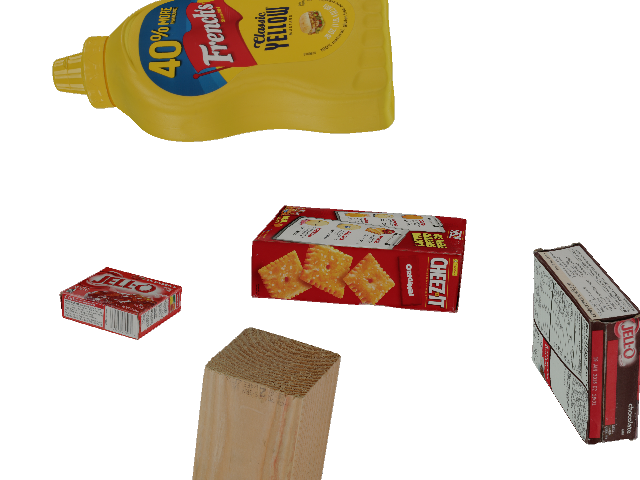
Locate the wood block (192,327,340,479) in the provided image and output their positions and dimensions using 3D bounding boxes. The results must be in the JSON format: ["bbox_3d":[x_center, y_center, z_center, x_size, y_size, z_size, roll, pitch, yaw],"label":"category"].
[{"bbox_3d":[-0.052,0.192,0.915,0.090,0.206,0.090,15,23,17],"label":"wood block"}]

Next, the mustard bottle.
[{"bbox_3d":[-0.056,-0.100,0.603,0.191,0.096,0.058,-4,-34,4],"label":"mustard bottle"}]

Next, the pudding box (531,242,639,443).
[{"bbox_3d":[0.172,0.064,0.696,0.039,0.090,0.113,-7,24,-7],"label":"pudding box"}]

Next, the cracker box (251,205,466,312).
[{"bbox_3d":[0.046,0.018,1.149,0.214,0.072,0.164,5,15,9],"label":"cracker box"}]

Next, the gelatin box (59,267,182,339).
[{"bbox_3d":[-0.187,0.057,1.002,0.089,0.030,0.073,14,23,22],"label":"gelatin box"}]
